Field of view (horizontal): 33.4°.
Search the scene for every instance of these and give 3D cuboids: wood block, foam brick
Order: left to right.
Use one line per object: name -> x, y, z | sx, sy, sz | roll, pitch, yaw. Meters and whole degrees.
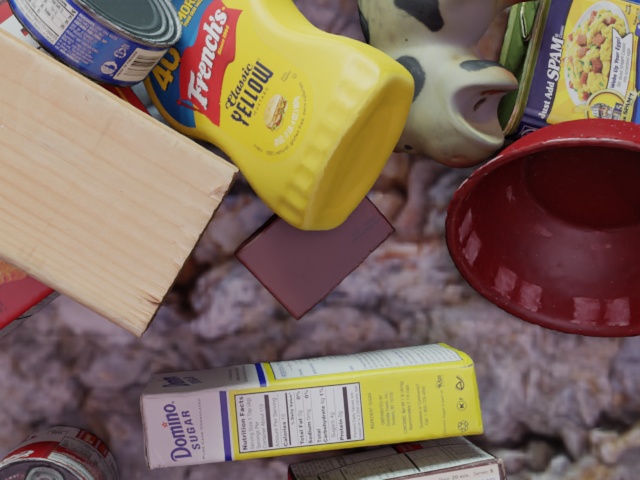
wood block -> -0.150, -0.045, 0.508 | 0.206, 0.090, 0.091 | 31, 86, -5
foam brick -> -0.004, 0.001, 0.611 | 0.078, 0.051, 0.053 | -42, 95, -4

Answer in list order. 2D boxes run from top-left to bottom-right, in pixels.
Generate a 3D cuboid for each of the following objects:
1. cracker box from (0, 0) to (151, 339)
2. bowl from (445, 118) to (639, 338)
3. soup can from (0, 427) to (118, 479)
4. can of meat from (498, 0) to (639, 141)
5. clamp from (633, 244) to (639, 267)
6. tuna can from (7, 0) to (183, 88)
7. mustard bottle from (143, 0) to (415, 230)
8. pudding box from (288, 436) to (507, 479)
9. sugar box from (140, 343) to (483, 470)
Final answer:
cracker box -> -0.197, -0.031, 0.584 | 0.213, 0.072, 0.164 | -37, 93, -5
bowl -> 0.153, -0.015, 0.591 | 0.162, 0.162, 0.055 | 21, 52, -5
soup can -> -0.146, 0.141, 0.573 | 0.068, 0.102, 0.068 | 0, 90, -5
can of meat -> 0.151, -0.099, 0.621 | 0.084, 0.057, 0.102 | 13, 90, -7
clamp -> 0.247, -0.062, 0.637 | 0.120, 0.039, 0.171 | 0, 93, -3
tuna can -> -0.113, -0.117, 0.534 | 0.086, 0.086, 0.034 | 44, 115, -4
mustard bottle -> -0.044, -0.094, 0.576 | 0.192, 0.058, 0.096 | 39, 114, 28
pudding box -> 0.040, 0.141, 0.595 | 0.113, 0.090, 0.039 | -11, 90, -5
sugar box -> -0.007, 0.090, 0.590 | 0.176, 0.093, 0.048 | -8, 91, -4
